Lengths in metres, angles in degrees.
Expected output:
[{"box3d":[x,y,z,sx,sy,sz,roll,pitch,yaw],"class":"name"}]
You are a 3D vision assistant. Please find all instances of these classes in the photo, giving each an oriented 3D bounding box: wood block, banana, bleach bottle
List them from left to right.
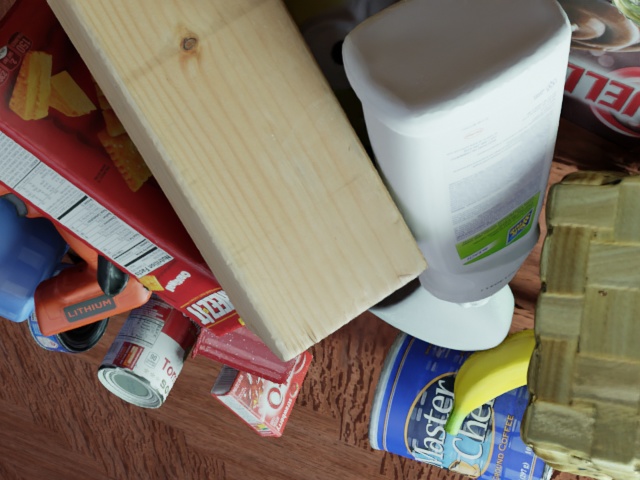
[{"box3d":[-0.042,-0.055,0.540,0.206,0.090,0.090,60,170,-15],"class":"wood block"},{"box3d":[0.075,-0.028,0.574,0.068,0.102,0.251,56,169,30],"class":"bleach bottle"},{"box3d":[0.181,0.092,0.767,0.198,0.037,0.069,-10,116,12],"class":"banana"}]

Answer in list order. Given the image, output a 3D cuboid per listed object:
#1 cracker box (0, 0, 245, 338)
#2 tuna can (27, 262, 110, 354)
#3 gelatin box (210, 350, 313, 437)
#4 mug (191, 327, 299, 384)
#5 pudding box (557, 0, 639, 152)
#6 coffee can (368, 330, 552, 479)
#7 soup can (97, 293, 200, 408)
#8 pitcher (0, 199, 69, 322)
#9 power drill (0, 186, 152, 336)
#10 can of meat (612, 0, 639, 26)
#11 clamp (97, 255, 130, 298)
[{"box3d":[-0.093,-0.071,0.635,0.213,0.164,0.072,37,149,-18],"class":"cracker box"},{"box3d":[-0.238,0.065,1.016,0.034,0.086,0.086,4,143,28],"class":"tuna can"},{"box3d":[-0.050,0.121,0.961,0.030,0.089,0.073,-10,134,42],"class":"gelatin box"},{"box3d":[-0.049,0.060,0.885,0.081,0.093,0.117,21,113,-2],"class":"mug"},{"box3d":[0.136,-0.101,0.543,0.113,0.039,0.090,27,150,-1],"class":"pudding box"},{"box3d":[0.121,0.136,0.848,0.140,0.102,0.103,15,147,17],"class":"coffee can"},{"box3d":[-0.153,0.095,0.984,0.068,0.102,0.068,18,148,12],"class":"soup can"},{"box3d":[-0.337,-0.025,0.905,0.242,0.149,0.145,29,148,-11],"class":"pitcher"},{"box3d":[-0.222,-0.015,0.820,0.184,0.057,0.187,-17,125,8],"class":"power drill"},{"box3d":[0.168,-0.139,0.421,0.057,0.084,0.102,29,149,-6],"class":"can of meat"},{"box3d":[-0.132,-0.053,0.730,0.165,0.036,0.210,-18,104,37],"class":"clamp"}]
